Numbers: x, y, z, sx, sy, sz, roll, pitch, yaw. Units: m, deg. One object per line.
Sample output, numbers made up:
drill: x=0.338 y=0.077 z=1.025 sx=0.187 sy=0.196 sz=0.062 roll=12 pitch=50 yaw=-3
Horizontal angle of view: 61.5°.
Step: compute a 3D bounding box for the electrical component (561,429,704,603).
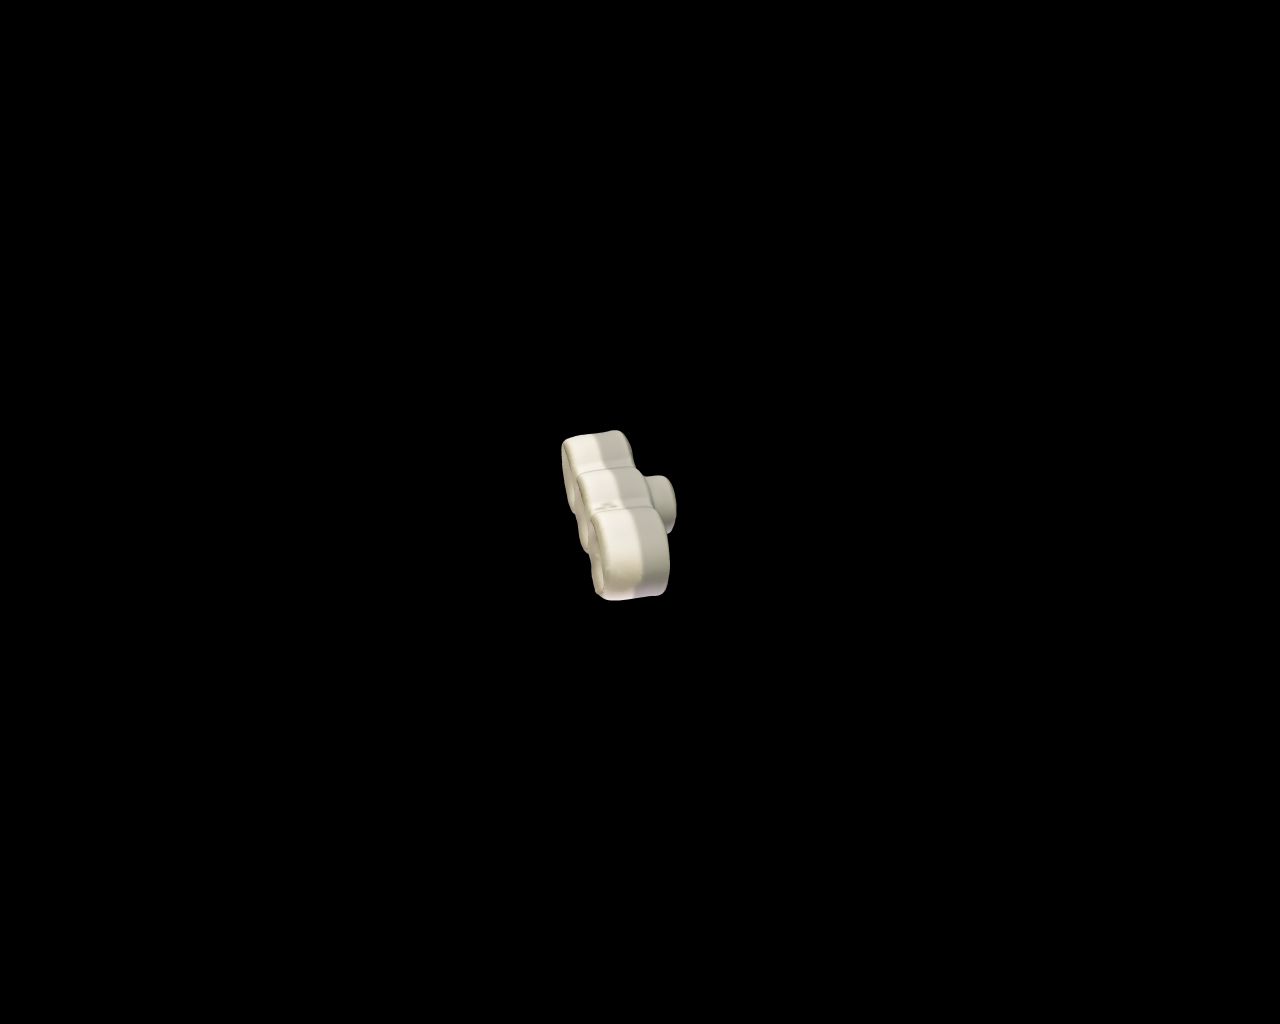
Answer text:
electrical component: x=0.001 y=-0.003 z=0.650 sx=0.074 sy=0.052 sz=0.138 roll=-8 pitch=36 yaw=-11
